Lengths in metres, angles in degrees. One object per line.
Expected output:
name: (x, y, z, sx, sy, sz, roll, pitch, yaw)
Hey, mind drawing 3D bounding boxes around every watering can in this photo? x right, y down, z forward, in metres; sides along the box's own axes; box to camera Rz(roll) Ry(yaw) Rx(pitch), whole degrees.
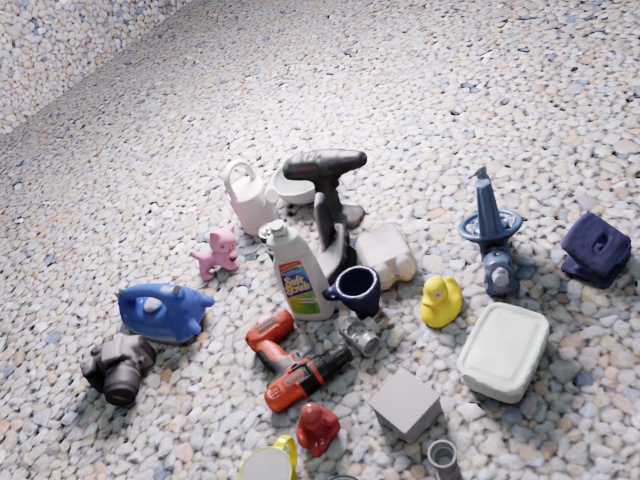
watering can: (-0.171, -0.112, 1.410, 0.172, 0.194, 0.101, -4, 45, 21)

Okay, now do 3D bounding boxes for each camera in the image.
camera: (-0.429, 0.273, 1.190, 0.143, 0.101, 0.136, -20, 41, 4)

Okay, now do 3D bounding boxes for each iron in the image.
iron: (-0.373, 0.143, 1.271, 0.257, 0.142, 0.119, -2, 45, 23)

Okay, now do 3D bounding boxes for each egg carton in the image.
egg carton: (0.140, 0.033, 1.209, 0.107, 0.070, 0.150, -23, 41, 0)

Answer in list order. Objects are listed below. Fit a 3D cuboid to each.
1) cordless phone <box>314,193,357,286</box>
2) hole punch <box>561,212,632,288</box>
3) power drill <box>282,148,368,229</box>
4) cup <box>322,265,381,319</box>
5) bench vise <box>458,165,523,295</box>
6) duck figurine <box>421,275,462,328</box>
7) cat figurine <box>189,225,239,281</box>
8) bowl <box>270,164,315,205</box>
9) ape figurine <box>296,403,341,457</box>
cordless phone: (0.011, 0.004, 1.210, 0.094, 0.185, 0.147, -12, 42, 13)
hole punch: (0.505, 0.015, 1.045, 0.100, 0.091, 0.109, 25, 60, 41)
power drill: (0.030, -0.126, 1.322, 0.228, 0.209, 0.076, 8, 50, 31)
cup: (0.070, 0.116, 1.133, 0.117, 0.095, 0.091, -16, 41, 8)
bench vise: (0.329, -0.019, 1.062, 0.121, 0.220, 0.207, -22, 41, 1)
duck figurine: (0.225, 0.102, 1.084, 0.077, 0.086, 0.105, 16, 54, 36)
cat figurine: (-0.247, 0.021, 1.361, 0.128, 0.118, 0.067, -24, 41, 0)
bowl: (-0.039, -0.144, 1.474, 0.167, 0.075, 0.167, -13, 42, 12)
ape figurine: (-0.008, 0.309, 0.967, 0.077, 0.092, 0.076, -17, 41, 8)
